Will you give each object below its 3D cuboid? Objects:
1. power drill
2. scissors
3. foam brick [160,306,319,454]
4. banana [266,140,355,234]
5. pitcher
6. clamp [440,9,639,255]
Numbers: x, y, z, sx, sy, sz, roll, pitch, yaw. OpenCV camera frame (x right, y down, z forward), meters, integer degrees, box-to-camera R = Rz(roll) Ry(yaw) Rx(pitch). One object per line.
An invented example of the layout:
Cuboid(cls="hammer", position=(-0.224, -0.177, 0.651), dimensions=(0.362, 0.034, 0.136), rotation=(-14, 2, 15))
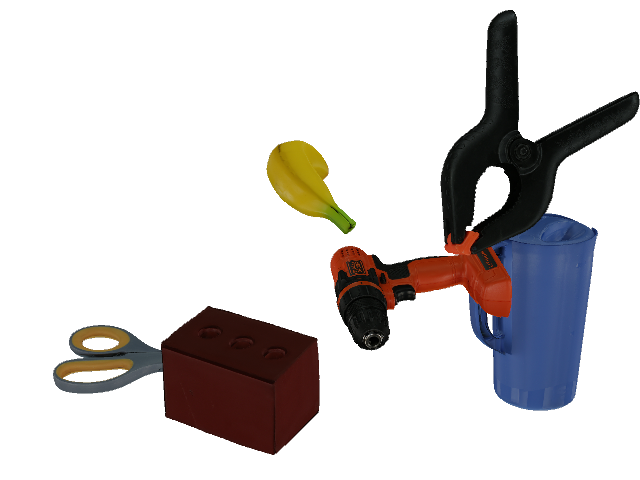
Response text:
Cuboid(cls="power drill", position=(0.109, 0.056, 1.169), dimensions=(0.187, 0.057, 0.184), rotation=(-4, 28, -6))
Cuboid(cls="scissors", position=(-0.140, 0.099, 0.961), dimensions=(0.201, 0.016, 0.096), rotation=(-8, 33, -18))
Cuboid(cls="foam brick", position=(-0.046, 0.080, 0.617), dimensions=(0.078, 0.051, 0.052), rotation=(14, 28, 24))
Cuboid(cls="banana", position=(-0.015, -0.052, 0.879), dimensions=(0.037, 0.069, 0.198), rotation=(-41, 17, 8))
Cuboid(cls="pitcher", position=(0.274, 0.094, 1.383), dimensions=(0.149, 0.243, 0.144), rotation=(5, 19, 16))
Cuboid(cls="clamp", position=(0.146, -0.061, 0.741), dimensions=(0.120, 0.171, 0.039), rotation=(22, -1, -2))
